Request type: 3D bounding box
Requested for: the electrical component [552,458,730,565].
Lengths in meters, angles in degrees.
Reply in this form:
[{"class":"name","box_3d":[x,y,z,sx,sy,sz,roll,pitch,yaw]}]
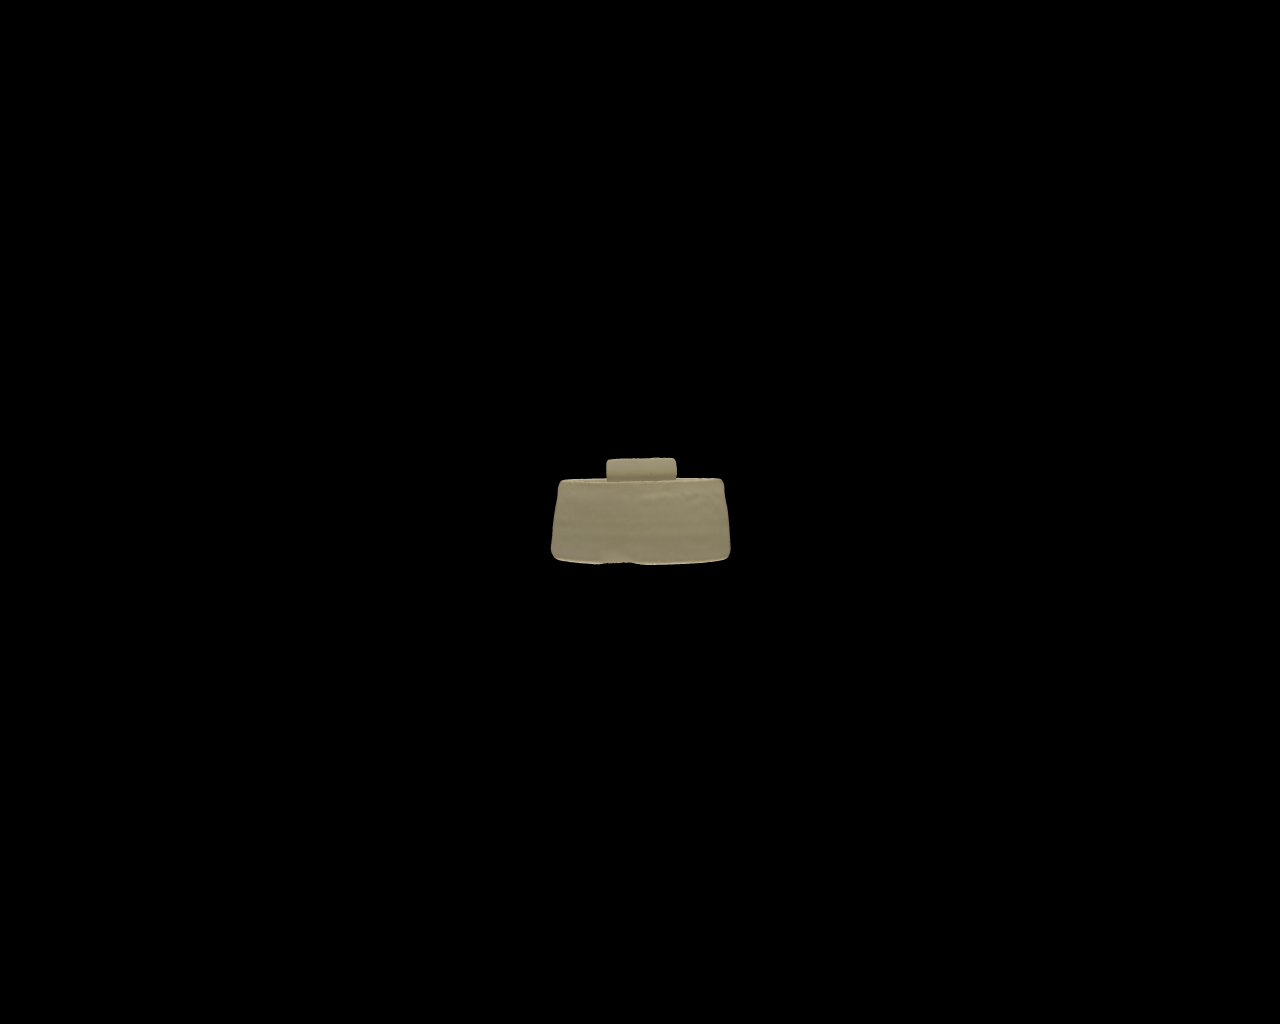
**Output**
[{"class":"electrical component","box_3d":[0.001,-0.003,0.650,0.108,0.060,0.108,0,2,0]}]
